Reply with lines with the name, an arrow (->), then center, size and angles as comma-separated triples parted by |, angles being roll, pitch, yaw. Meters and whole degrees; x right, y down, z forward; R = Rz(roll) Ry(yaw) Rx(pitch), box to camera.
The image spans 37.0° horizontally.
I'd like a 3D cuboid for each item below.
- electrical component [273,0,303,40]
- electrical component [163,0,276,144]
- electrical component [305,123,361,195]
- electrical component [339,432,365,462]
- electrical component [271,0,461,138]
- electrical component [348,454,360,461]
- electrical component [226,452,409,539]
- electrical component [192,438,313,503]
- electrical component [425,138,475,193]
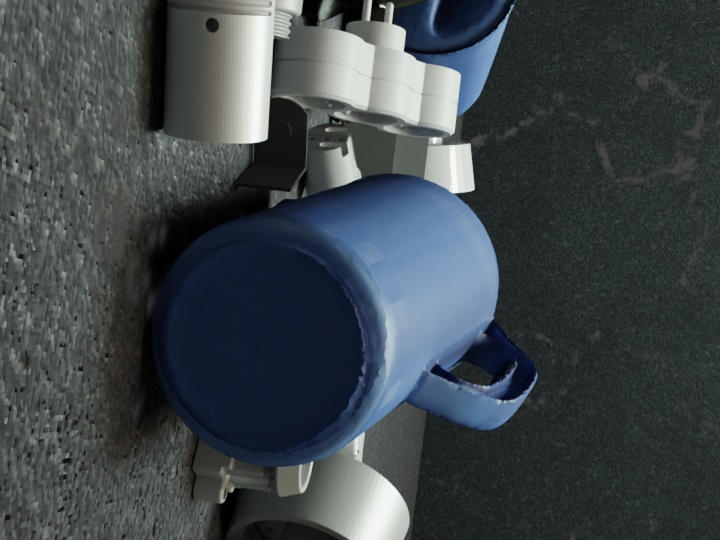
electrical component -> -0.048, -0.119, 0.486 | 0.043, 0.043, 0.062 | -41, 139, -79
electrical component -> -0.057, -0.095, 0.436 | 0.043, 0.043, 0.081 | -58, 154, -73
electrical component -> -0.021, -0.074, 0.751 | 0.040, 0.040, 0.046 | -75, 163, -47
electrical component -> -0.021, 0.180, 0.957 | 0.079, 0.043, 0.077 | 65, 33, -78
electrical component -> 0.008, -0.129, 0.655 | 0.138, 0.052, 0.073 | 8, 88, -44
electrical component -> -0.031, 0.158, 0.815 | 0.045, 0.055, 0.045 | 7, 90, -82
electrical component -> -0.029, 0.164, 0.653 | 0.060, 0.108, 0.108 | -68, 164, -44
electrical component -> -0.055, 0.095, 0.577 | 0.048, 0.055, 0.066 | 83, 16, -62
electrical component -> 0.065, -0.113, 1.112 | 0.108, 0.108, 0.060 | -47, 137, -77
